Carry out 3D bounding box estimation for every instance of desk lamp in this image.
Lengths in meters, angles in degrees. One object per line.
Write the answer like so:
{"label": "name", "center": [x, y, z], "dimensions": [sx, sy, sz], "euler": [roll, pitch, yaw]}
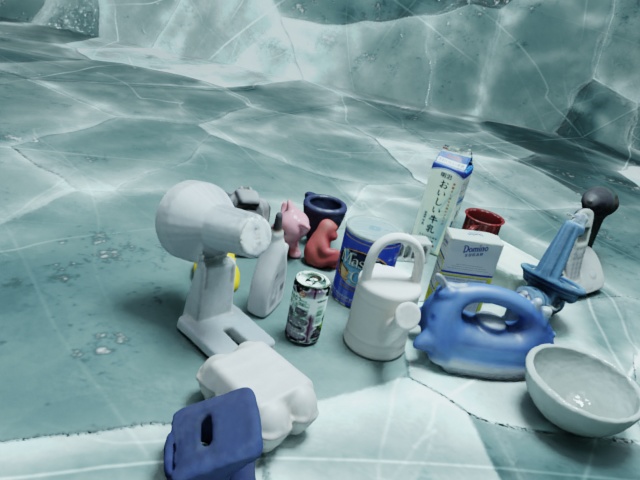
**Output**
{"label": "desk lamp", "center": [-0.145, 0.037, 0.831], "dimensions": [0.118, 0.213, 0.202], "euler": [-15, 36, -43]}

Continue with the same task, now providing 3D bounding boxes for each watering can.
{"label": "watering can", "center": [0.107, 0.082, 0.870], "dimensions": [0.101, 0.194, 0.172], "euler": [-6, 31, -33]}

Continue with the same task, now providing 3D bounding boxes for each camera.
{"label": "camera", "center": [-0.158, -0.040, 1.114], "dimensions": [0.143, 0.101, 0.136], "euler": [1, 27, -20]}

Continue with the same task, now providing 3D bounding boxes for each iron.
{"label": "iron", "center": [0.275, 0.131, 0.903], "dimensions": [0.258, 0.141, 0.118], "euler": [9, 26, -5]}

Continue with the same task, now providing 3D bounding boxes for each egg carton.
{"label": "egg carton", "center": [-0.077, 0.190, 0.714], "dimensions": [0.149, 0.069, 0.107], "euler": [30, 31, 34]}

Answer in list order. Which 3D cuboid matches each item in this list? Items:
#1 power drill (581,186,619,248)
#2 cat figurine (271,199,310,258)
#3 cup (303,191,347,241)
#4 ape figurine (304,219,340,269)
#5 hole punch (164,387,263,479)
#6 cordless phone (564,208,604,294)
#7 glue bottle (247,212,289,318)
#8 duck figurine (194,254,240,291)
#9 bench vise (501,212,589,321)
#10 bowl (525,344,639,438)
{"label": "power drill", "center": [0.606, -0.027, 1.292], "dimensions": [0.075, 0.208, 0.230], "euler": [27, 29, 29]}
{"label": "cat figurine", "center": [-0.060, -0.029, 1.115], "dimensions": [0.067, 0.118, 0.127], "euler": [3, 27, -17]}
{"label": "cup", "center": [-0.004, -0.043, 1.193], "dimensions": [0.092, 0.095, 0.117], "euler": [-8, 32, -35]}
{"label": "ape figurine", "center": [0.010, 0.004, 1.107], "dimensions": [0.076, 0.092, 0.077], "euler": [7, 26, -10]}
{"label": "hole punch", "center": [-0.114, 0.220, 0.612], "dimensions": [0.101, 0.091, 0.108], "euler": [4, 27, -16]}
{"label": "cordless phone", "center": [0.550, 0.021, 1.196], "dimensions": [0.148, 0.185, 0.093], "euler": [-8, 32, -35]}
{"label": "glue bottle", "center": [-0.076, 0.035, 0.913], "dimensions": [0.037, 0.173, 0.078], "euler": [19, 27, 16]}
{"label": "duck figurine", "center": [-0.174, 0.030, 0.981], "dimensions": [0.078, 0.086, 0.104], "euler": [-7, 31, -34]}
{"label": "bench vise", "center": [0.409, 0.067, 1.002], "dimensions": [0.121, 0.220, 0.208], "euler": [21, 27, 19]}
{"label": "bowl", "center": [0.368, 0.227, 0.824], "dimensions": [0.167, 0.075, 0.167], "euler": [10, 26, -4]}
